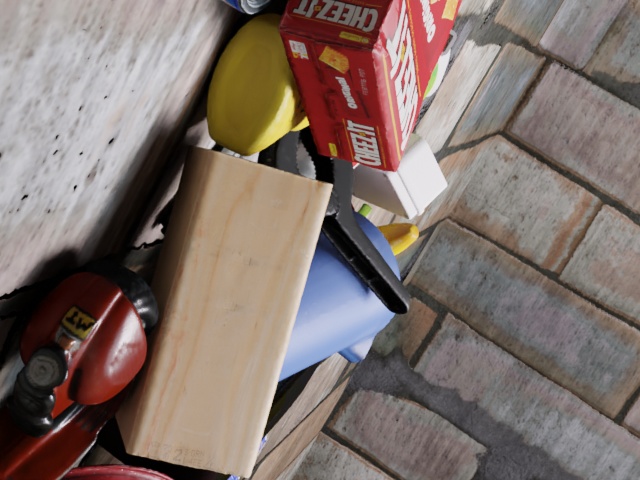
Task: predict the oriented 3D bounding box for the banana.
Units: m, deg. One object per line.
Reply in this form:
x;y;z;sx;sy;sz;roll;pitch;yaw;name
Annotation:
0.048;-0.006;1.150;0.069;0.037;0.198;-51;-163;-1;banana

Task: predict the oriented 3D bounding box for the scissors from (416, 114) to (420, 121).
0.072;-0.115;1.225;0.096;0.016;0.202;-50;-172;8;scissors

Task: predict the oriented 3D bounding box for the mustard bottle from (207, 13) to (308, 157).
-0.015;-0.126;0.798;0.191;0.058;0.096;-38;152;-64;mustard bottle

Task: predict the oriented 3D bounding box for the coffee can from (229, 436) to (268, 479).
-0.140;0.254;1.218;0.140;0.103;0.103;-53;169;-30;coffee can

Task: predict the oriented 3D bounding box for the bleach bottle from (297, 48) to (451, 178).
0.037;-0.118;1.076;0.250;0.068;0.103;-50;168;-28;bleach bottle

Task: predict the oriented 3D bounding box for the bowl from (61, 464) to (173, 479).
-0.180;0.239;0.834;0.162;0.162;0.055;112;-27;-44;bowl

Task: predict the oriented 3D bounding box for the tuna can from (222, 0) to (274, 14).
-0.035;-0.176;0.620;0.086;0.034;0.086;-55;170;-16;tuna can

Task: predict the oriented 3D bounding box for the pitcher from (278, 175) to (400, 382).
-0.053;0.051;0.912;0.242;0.149;0.145;-24;145;-48;pitcher

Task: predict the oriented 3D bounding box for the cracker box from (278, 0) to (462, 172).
0.053;-0.179;0.736;0.164;0.072;0.213;68;40;-65;cracker box

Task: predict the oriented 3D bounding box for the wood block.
-0.070;0.046;0.743;0.091;0.090;0.206;-155;-99;-74;wood block

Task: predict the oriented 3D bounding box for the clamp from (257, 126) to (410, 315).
0.004;-0.022;0.877;0.164;0.210;0.036;1;168;-43;clamp

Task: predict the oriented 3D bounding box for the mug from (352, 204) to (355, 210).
-0.007;0.001;1.090;0.093;0.117;0.081;-15;-159;30;mug

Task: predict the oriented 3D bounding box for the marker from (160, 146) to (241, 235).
-0.083;-0.050;0.816;0.121;0.020;0.020;-54;169;-20;marker
